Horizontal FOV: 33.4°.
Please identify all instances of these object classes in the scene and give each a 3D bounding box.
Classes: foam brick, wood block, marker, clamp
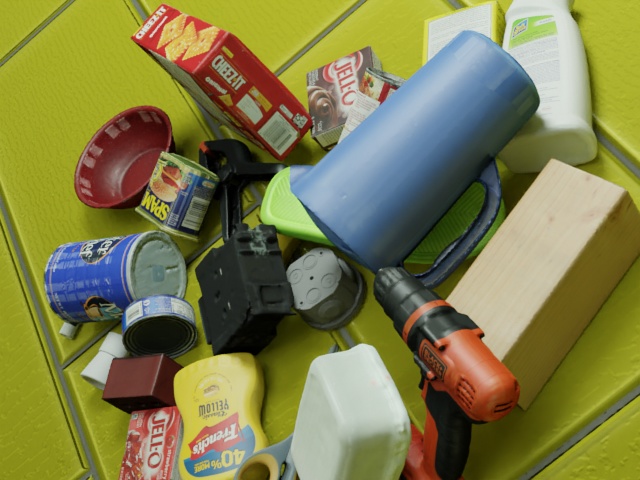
[{"bbox_3d":[-0.197,0.165,1.212,0.078,0.053,0.051,-9,56,32],"label":"foam brick"},{"bbox_3d":[0.202,0.040,0.990,0.090,0.090,0.206,31,82,43],"label":"wood block"},{"bbox_3d":[-0.299,0.070,1.368,0.020,0.020,0.121,8,66,38],"label":"marker"},{"bbox_3d":[-0.110,-0.066,1.314,0.120,0.039,0.172,-54,40,0],"label":"clamp"}]

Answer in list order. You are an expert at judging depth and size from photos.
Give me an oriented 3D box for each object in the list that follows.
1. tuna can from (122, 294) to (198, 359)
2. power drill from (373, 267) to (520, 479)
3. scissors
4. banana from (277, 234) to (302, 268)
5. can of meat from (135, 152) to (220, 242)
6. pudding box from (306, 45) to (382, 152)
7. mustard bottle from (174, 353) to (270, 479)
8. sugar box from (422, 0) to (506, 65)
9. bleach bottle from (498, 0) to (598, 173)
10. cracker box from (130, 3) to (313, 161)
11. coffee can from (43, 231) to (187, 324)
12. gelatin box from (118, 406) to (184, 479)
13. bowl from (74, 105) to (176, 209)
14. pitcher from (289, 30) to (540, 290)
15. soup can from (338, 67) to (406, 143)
[{"bbox_3d":[-0.184,0.100,1.222,0.086,0.086,0.034,-27,47,17],"label":"tuna can"},{"bbox_3d":[0.093,0.137,0.945,0.057,0.188,0.185,-12,39,-25],"label":"power drill"},{"bbox_3d":[-0.034,0.192,1.075,0.096,0.016,0.201,8,60,-6],"label":"scissors"},{"bbox_3d":[-0.025,-0.003,1.217,0.070,0.037,0.197,27,80,25],"label":"banana"},{"bbox_3d":[-0.174,-0.056,1.316,0.102,0.057,0.084,31,100,51],"label":"can of meat"},{"bbox_3d":[0.032,-0.170,1.283,0.090,0.039,0.113,-22,51,21],"label":"pudding box"},{"bbox_3d":[-0.100,0.215,1.105,0.096,0.058,0.191,-15,53,9],"label":"mustard bottle"},{"bbox_3d":[0.162,-0.180,1.196,0.093,0.048,0.176,-11,59,29],"label":"sugar box"},{"bbox_3d":[0.243,-0.193,1.136,0.103,0.068,0.250,-10,54,30],"label":"bleach bottle"},{"bbox_3d":[-0.120,-0.197,1.294,0.072,0.164,0.214,-49,35,-3],"label":"cracker box"},{"bbox_3d":[-0.247,0.047,1.289,0.141,0.102,0.102,-7,58,32],"label":"coffee can"},{"bbox_3d":[-0.179,0.229,1.171,0.073,0.030,0.089,-11,56,29],"label":"gelatin box"},{"bbox_3d":[-0.247,-0.099,1.419,0.162,0.055,0.162,-18,52,25],"label":"bowl"},{"bbox_3d":[0.103,-0.077,1.037,0.243,0.149,0.145,-45,28,0],"label":"pitcher"},{"bbox_3d":[0.065,-0.133,1.191,0.069,0.068,0.102,38,113,44],"label":"soup can"}]
